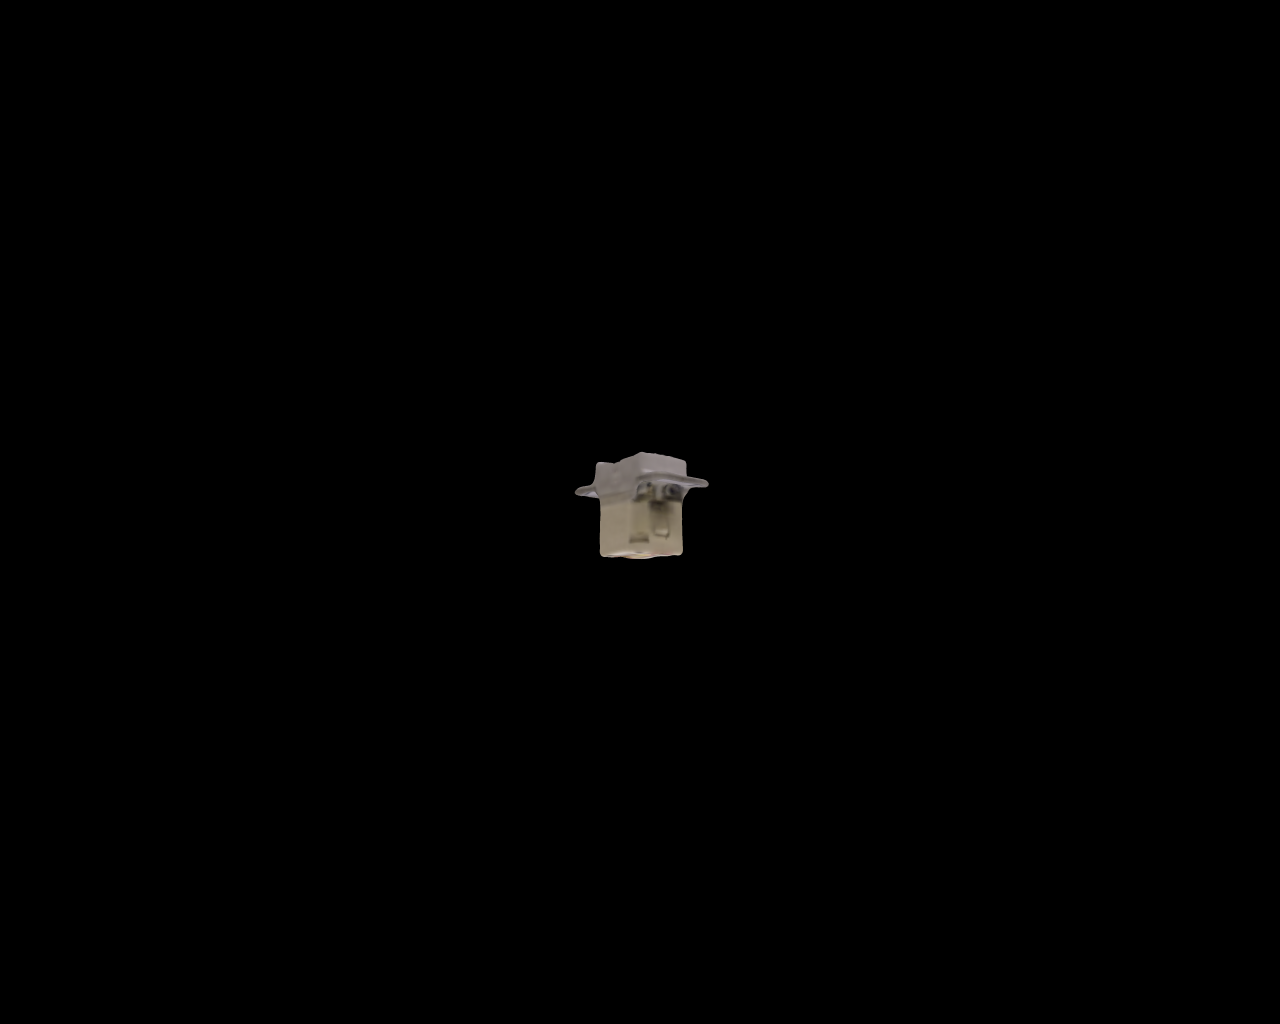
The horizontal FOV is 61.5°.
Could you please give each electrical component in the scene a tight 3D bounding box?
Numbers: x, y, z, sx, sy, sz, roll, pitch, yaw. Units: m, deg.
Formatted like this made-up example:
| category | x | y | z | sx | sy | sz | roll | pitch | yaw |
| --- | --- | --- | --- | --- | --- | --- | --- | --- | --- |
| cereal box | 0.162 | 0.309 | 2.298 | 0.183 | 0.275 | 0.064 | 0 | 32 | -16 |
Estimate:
| category | x | y | z | sx | sy | sz | roll | pitch | yaw |
| --- | --- | --- | --- | --- | --- | --- | --- | --- | --- |
| electrical component | 0.001 | -0.003 | 0.650 | 0.042 | 0.063 | 0.081 | 7 | -11 | -39 |
